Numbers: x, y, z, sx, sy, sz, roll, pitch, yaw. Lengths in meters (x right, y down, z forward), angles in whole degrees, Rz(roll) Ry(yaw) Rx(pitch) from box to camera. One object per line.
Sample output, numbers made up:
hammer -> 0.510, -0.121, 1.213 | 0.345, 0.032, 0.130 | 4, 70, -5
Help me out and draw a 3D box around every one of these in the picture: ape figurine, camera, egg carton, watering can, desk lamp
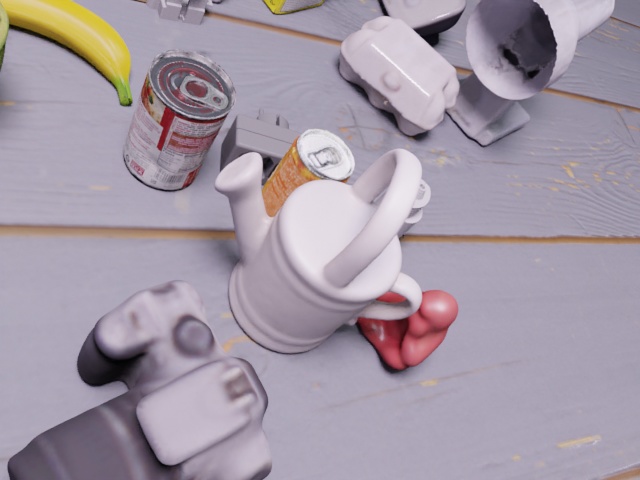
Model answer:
ape figurine -> 0.083, 0.069, 0.496 | 0.076, 0.092, 0.078 | 19, 53, -20
camera -> -0.112, 0.108, 0.346 | 0.137, 0.100, 0.143 | -21, 73, -39
egg carton -> 0.096, -0.200, 0.692 | 0.150, 0.069, 0.107 | 42, 48, -2
watering can -> 0.003, 0.003, 0.422 | 0.173, 0.193, 0.101 | 13, 55, -24
desk lamp -> 0.244, -0.222, 0.702 | 0.204, 0.213, 0.118 | -28, 78, -40

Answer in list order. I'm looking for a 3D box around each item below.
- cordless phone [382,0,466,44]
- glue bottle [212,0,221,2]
cordless phone -> 0.163, -0.373, 0.768 | 0.094, 0.184, 0.147 | 1, 61, -31
glue bottle -> -0.106, -0.327, 0.581 | 0.078, 0.173, 0.037 | 7, 58, -28
